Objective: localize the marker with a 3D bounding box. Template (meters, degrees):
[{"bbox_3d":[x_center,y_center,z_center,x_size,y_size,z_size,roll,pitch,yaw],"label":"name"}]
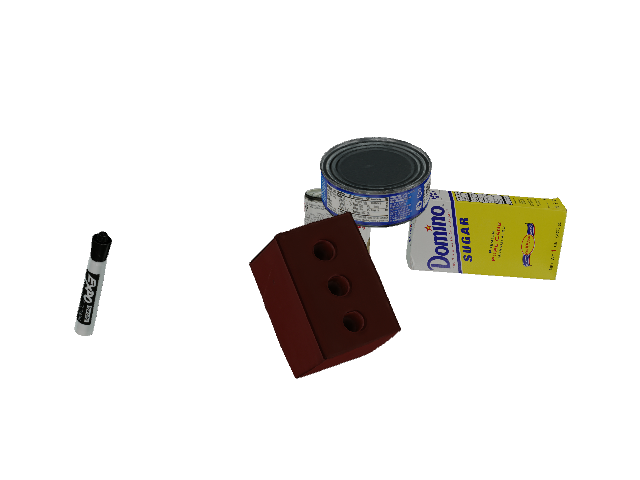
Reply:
[{"bbox_3d":[-0.222,0.042,1.042,0.020,0.121,0.020,13,33,-9],"label":"marker"}]

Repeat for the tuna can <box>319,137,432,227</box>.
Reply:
[{"bbox_3d":[0.043,-0.045,0.824,0.086,0.034,0.086,-1,33,1],"label":"tuna can"}]

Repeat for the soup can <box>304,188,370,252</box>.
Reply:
[{"bbox_3d":[0.015,0.003,1.055,0.068,0.102,0.068,2,12,-1],"label":"soup can"}]

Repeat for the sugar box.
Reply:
[{"bbox_3d":[0.193,-0.007,1.256,0.176,0.093,0.048,3,22,-3],"label":"sugar box"}]

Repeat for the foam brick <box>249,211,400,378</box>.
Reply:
[{"bbox_3d":[0.001,0.033,0.621,0.052,0.078,0.051,-18,-11,-28],"label":"foam brick"}]
